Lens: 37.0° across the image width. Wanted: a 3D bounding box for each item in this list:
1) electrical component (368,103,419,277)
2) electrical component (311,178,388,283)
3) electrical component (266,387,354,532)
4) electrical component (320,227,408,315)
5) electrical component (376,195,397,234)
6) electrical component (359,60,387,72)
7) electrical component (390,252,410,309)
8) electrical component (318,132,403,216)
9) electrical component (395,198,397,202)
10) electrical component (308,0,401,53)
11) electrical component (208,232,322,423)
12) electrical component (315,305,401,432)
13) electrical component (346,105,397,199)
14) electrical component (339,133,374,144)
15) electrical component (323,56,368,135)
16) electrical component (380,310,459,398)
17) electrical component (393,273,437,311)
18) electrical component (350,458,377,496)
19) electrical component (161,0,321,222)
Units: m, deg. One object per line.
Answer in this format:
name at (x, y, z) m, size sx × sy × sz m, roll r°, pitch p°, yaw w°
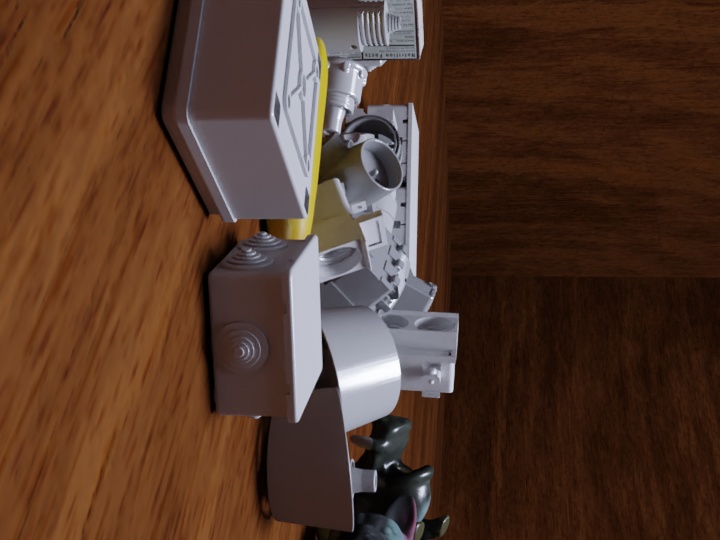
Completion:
electrical component at (0.033, -0.088, 1.253) m, size 0.105 × 0.060 × 0.186 m, roll 58°, pitch 33°, yaw -77°
electrical component at (-0.024, -0.028, 0.777) m, size 0.042 × 0.081 × 0.063 m, roll 78°, pitch -8°, yaw -60°
electrical component at (-0.030, 0.131, 0.750) m, size 0.099 × 0.064 × 0.099 m, roll 0°, pitch 90°, yaw -83°
electrical component at (0.000, 0.000, 0.937) m, size 0.078 × 0.063 × 0.121 m, roll 47°, pitch 19°, yaw -10°
electrical component at (0.007, -0.047, 1.082) m, size 0.055 × 0.055 × 0.047 m, roll 77°, pitch 19°, yaw -62°
electrical component at (0.002, -0.243, 1.044) m, size 0.099 × 0.048 × 0.099 m, roll -68°, pitch 157°, yaw -72°
electrical component at (0.002, 0.004, 1.041) m, size 0.079 × 0.043 × 0.077 m, roll 46°, pitch 63°, yaw -30°
electrical component at (-0.020, -0.078, 0.821) m, size 0.079 × 0.077 × 0.043 m, roll 50°, pitch 42°, yaw -13°
electrical component at (0.013, -0.054, 1.170) m, size 0.048 × 0.048 × 0.062 m, roll 51°, pitch 47°, yaw -79°
electrical component at (-0.009, -0.191, 0.837) m, size 0.043 × 0.081 × 0.043 m, roll 0°, pitch 90°, yaw -83°
electrical component at (-0.054, 0.031, 0.623) m, size 0.099 × 0.048 × 0.099 m, roll -65°, pitch 154°, yaw -73°
electrical component at (-0.014, 0.075, 0.832) m, size 0.099 × 0.064 × 0.099 m, roll 27°, pitch -58°, yaw 54°
electrical component at (0.012, -0.120, 1.125) m, size 0.055 × 0.050 × 0.089 m, roll 66°, pitch 25°, yaw -72°
electrical component at (-0.007, -0.097, 1.003) m, size 0.043 × 0.043 × 0.062 m, roll -49°, pitch 140°, yaw -79°
electrical component at (-0.021, -0.144, 0.897) m, size 0.048 × 0.048 × 0.062 m, roll 61°, pitch 37°, yaw -76°
electrical component at (0.025, 0.072, 0.956) m, size 0.078 × 0.121 × 0.063 m, roll -71°, pitch 163°, yaw -69°
electrical component at (0.024, 0.026, 1.118) m, size 0.061 × 0.096 × 0.061 m, roll -62°, pitch 177°, yaw 11°
electrical component at (-0.018, 0.167, 0.858) m, size 0.048 × 0.062 × 0.048 m, roll 0°, pitch 90°, yaw -83°
electrical component at (-0.057, -0.096, 0.562) m, size 0.108 × 0.056 × 0.108 m, roll 75°, pitch 17°, yaw -64°
